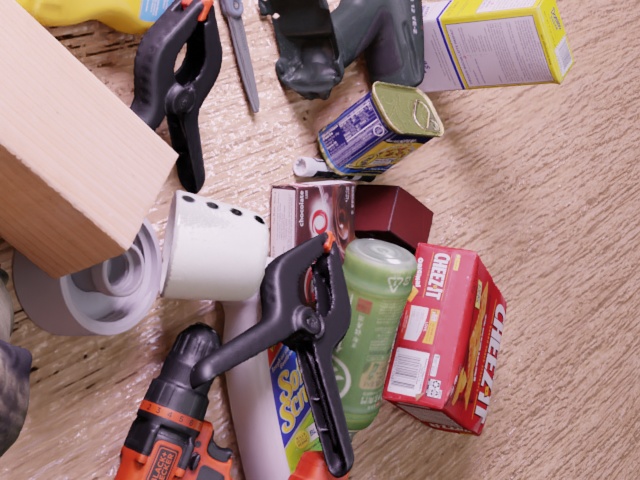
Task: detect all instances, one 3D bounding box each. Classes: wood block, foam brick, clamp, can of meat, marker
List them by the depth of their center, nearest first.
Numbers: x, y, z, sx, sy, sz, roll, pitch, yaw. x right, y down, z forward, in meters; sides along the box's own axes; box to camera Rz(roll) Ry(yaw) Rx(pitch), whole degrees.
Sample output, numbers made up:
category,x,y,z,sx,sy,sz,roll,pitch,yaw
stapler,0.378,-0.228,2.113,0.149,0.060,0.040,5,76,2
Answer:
category,x,y,z,sx,sy,sz,roll,pitch,yaw
wood block,-0.203,-0.078,0.673,0.206,0.090,0.090,44,49,-28
clamp,-0.125,-0.107,0.826,0.120,0.039,0.171,-21,128,-52
clamp,-0.026,0.074,0.890,0.164,0.036,0.210,32,50,-31
can of meat,0.058,-0.105,1.042,0.101,0.084,0.057,-3,64,-53
marker,0.018,-0.069,1.058,0.120,0.020,0.020,1,91,-52
foam brick,0.074,-0.019,1.106,0.078,0.053,0.051,32,68,-48

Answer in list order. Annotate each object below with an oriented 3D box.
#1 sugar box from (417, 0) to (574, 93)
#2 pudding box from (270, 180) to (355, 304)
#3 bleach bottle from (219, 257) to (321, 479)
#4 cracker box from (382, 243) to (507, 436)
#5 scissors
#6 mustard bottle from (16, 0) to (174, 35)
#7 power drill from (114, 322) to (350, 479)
category,x,y,z,sx,sy,sz,roll,pitch,yaw
sugar box,0.166,-0.205,1.112,0.048,0.177,0.093,-52,131,-34
pudding box,-0.007,0.001,1.014,0.089,0.039,0.113,-9,100,-52
bleach bottle,-0.046,0.120,0.954,0.102,0.068,0.251,-30,113,-43
cracker box,0.141,0.113,1.139,0.213,0.072,0.164,43,59,-65
scissors,-0.069,-0.222,0.939,0.096,0.016,0.201,-50,129,-38
mustard bottle,-0.147,-0.205,0.805,0.191,0.058,0.096,-7,100,-51
power drill,-0.070,0.181,0.879,0.187,0.057,0.184,27,79,-23
